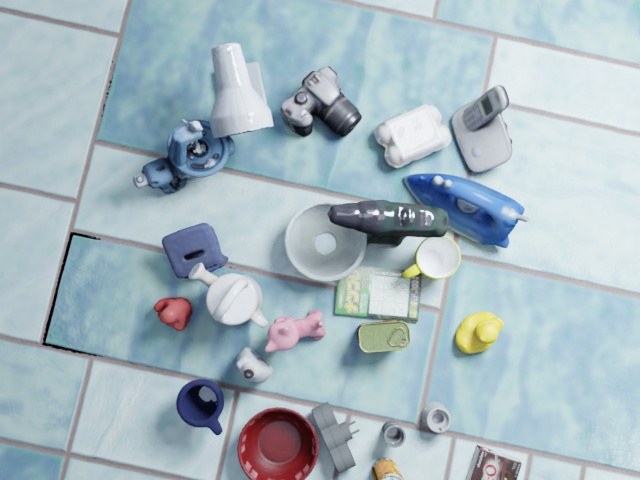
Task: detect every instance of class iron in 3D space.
[{"bbox_3d":[0.296,-0.082,1.166,0.258,0.141,0.119,25,85,1],"label":"iron"}]

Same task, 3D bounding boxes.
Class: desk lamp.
[{"bbox_3d":[-0.163,-0.285,1.135,0.118,0.213,0.203,-12,85,-2],"label":"desk lamp"}]

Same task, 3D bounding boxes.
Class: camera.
[{"bbox_3d":[0.010,-0.273,1.195,0.137,0.101,0.143,44,86,2],"label":"camera"}]

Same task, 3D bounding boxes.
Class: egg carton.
[{"bbox_3d":[0.195,-0.221,1.211,0.150,0.069,0.107,-25,86,-3],"label":"egg carton"}]

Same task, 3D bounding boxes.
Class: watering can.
[{"bbox_3d":[-0.176,0.112,1.111,0.173,0.194,0.101,16,85,0],"label":"watering can"}]

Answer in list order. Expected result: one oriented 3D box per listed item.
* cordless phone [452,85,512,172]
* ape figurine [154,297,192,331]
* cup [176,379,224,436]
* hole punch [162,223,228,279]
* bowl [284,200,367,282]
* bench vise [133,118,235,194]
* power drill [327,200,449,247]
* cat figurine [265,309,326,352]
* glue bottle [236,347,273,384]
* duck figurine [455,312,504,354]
[{"bbox_3d":[0.344,-0.225,1.158,0.094,0.185,0.147,-22,86,-3],"label":"cordless phone"},{"bbox_3d":[-0.299,0.150,1.156,0.076,0.092,0.078,-27,86,-3],"label":"ape figurine"},{"bbox_3d":[-0.224,0.329,1.141,0.092,0.095,0.118,-33,87,-4],"label":"cup"},{"bbox_3d":[-0.254,0.024,1.168,0.108,0.091,0.101,-20,86,-3],"label":"hole punch"},{"bbox_3d":[0.011,0.004,1.185,0.167,0.074,0.167,0,85,-1],"label":"bowl"},{"bbox_3d":[-0.266,-0.157,1.119,0.121,0.219,0.207,43,86,3],"label":"bench vise"},{"bbox_3d":[0.126,-0.033,1.124,0.229,0.208,0.076,1,85,-1],"label":"power drill"},{"bbox_3d":[-0.051,0.183,1.147,0.128,0.117,0.067,-14,85,-2],"label":"cat figurine"},{"bbox_3d":[-0.132,0.250,1.111,0.078,0.173,0.037,42,86,3],"label":"glue bottle"},{"bbox_3d":[0.330,0.192,1.172,0.104,0.086,0.077,-37,87,-4],"label":"duck figurine"}]
